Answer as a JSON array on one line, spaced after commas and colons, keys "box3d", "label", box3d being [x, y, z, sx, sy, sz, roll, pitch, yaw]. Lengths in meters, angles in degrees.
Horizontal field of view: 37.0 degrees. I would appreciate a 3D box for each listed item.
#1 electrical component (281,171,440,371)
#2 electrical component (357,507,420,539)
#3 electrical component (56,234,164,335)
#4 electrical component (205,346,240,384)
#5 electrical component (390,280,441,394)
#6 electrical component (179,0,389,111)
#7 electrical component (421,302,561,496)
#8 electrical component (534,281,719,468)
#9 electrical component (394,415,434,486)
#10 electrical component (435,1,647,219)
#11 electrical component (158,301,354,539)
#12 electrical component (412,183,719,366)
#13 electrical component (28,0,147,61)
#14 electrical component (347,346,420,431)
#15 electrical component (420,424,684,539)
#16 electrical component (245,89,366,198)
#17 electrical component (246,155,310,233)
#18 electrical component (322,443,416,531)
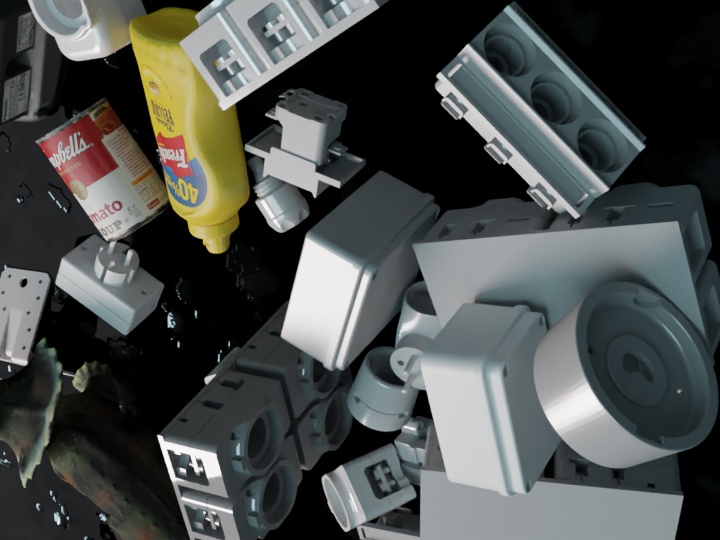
[{"box3d": [0.000, 0.000, 0.788, 0.056, 0.109, 0.108, 30, 132, 15], "label": "electrical component"}, {"box3d": [0.065, 0.255, 0.955, 0.121, 0.063, 0.078, 3, 122, 31], "label": "electrical component"}, {"box3d": [-0.222, 0.001, 0.969, 0.083, 0.047, 0.075, 36, 133, 6], "label": "electrical component"}, {"box3d": [-0.091, 0.117, 0.962, 0.050, 0.055, 0.089, -18, 110, 39], "label": "electrical component"}, {"box3d": [0.047, 0.061, 0.818, 0.043, 0.079, 0.077, 15, 130, 15], "label": "electrical component"}, {"box3d": [-0.038, -0.177, 0.700, 0.150, 0.089, 0.061, -24, 106, 41], "label": "electrical component"}, {"box3d": [0.092, 0.086, 0.726, 0.057, 0.078, 0.113, 5, 123, 33], "label": "electrical component"}, {"box3d": [0.156, 0.068, 0.656, 0.108, 0.108, 0.060, 44, 139, -2], "label": "electrical component"}, {"box3d": [0.065, 0.156, 0.899, 0.055, 0.048, 0.066, 11, 126, 35], "label": "electrical component"}, {"box3d": [0.110, -0.097, 0.680, 0.121, 0.078, 0.063, 45, 155, -3], "label": "electrical component"}, {"box3d": [-0.071, 0.122, 0.863, 0.060, 0.186, 0.105, 8, 124, 28], "label": "electrical component"}, {"box3d": [0.144, 0.007, 0.734, 0.186, 0.060, 0.105, -4, 118, 34], "label": "electrical component"}, {"box3d": [-0.208, -0.209, 0.806, 0.054, 0.059, 0.095, 0, 120, 33], "label": "electrical component"}, {"box3d": [0.022, 0.095, 0.878, 0.055, 0.055, 0.047, 28, 128, 13], "label": "electrical component"}, {"box3d": [0.142, 0.179, 0.824, 0.186, 0.060, 0.105, 4, 125, 8], "label": "electrical component"}, {"box3d": [-0.039, -0.095, 0.791, 0.081, 0.042, 0.063, 23, 129, 16], "label": "electrical component"}, {"box3d": [-0.067, -0.061, 0.838, 0.035, 0.035, 0.061, -23, 104, 40], "label": "electrical component"}, {"box3d": [0.004, 0.188, 0.921, 0.050, 0.056, 0.089, 65, 162, 13], "label": "electrical component"}]
